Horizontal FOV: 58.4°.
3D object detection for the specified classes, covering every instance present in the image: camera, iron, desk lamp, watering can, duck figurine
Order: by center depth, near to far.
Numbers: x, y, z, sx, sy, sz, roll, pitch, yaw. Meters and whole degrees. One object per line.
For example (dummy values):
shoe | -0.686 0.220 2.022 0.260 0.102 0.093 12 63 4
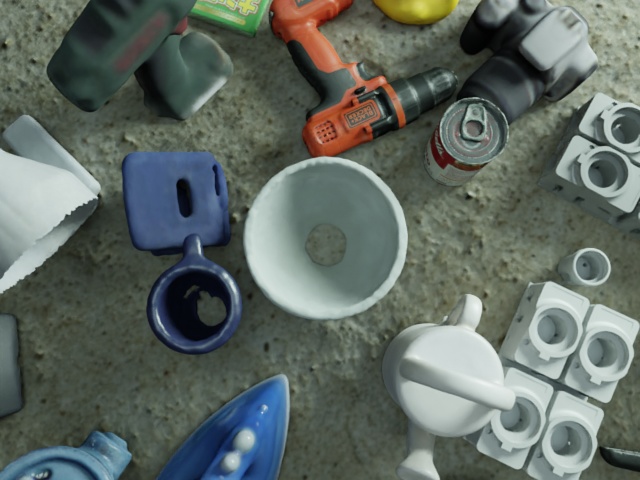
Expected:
watering can | 0.117 0.137 0.531 0.101 0.194 0.173 -1 83 0
iron | -0.107 0.247 0.544 0.118 0.141 0.258 30 84 4
desk lamp | -0.298 -0.048 0.544 0.203 0.213 0.118 44 85 5
camera | 0.206 -0.196 0.620 0.137 0.101 0.143 -43 85 -5
duck figurine | 0.109 -0.295 0.640 0.104 0.086 0.077 20 83 3

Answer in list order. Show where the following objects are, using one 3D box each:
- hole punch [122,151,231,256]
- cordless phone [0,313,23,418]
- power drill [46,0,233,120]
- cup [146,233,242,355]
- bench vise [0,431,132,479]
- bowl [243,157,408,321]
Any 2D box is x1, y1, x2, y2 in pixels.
hole punch | -0.148 -0.042 0.605 0.101 0.091 0.109 -9 83 -1
cordless phone | -0.370 0.127 0.536 0.094 0.185 0.147 -13 83 -1
power drill | -0.151 -0.207 0.567 0.075 0.208 0.230 43 85 5
cup | -0.122 0.056 0.591 0.091 0.095 0.118 -5 83 0
bench vise | -0.257 0.285 0.499 0.121 0.220 0.207 15 83 2
bowl | 0.006 0.002 0.608 0.167 0.075 0.167 0 83 0
